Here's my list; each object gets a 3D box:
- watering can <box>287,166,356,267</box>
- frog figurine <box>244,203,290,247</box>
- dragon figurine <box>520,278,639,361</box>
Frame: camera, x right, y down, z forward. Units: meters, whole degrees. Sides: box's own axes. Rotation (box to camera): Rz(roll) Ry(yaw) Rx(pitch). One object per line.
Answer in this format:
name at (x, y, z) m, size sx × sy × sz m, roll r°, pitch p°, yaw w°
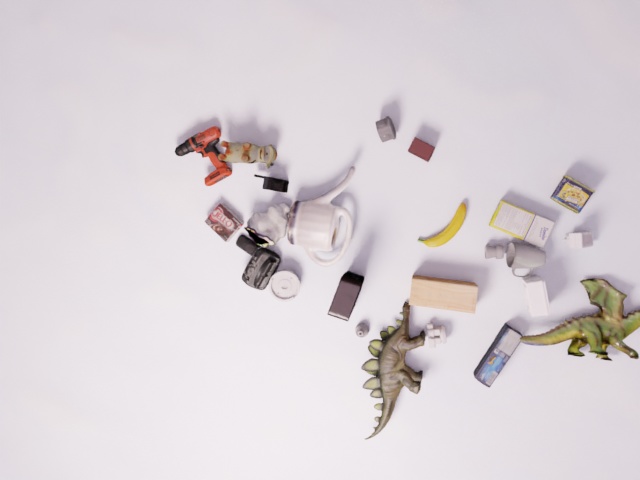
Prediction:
watering can at (0.005, -0.087, 1.733) m, size 0.224 × 0.104 × 0.346 m, roll 9°, pitch 94°, yaw 12°
frog figurine at (-0.174, -0.060, 1.788) m, size 0.138 × 0.120 × 0.162 m, roll 22°, pitch 60°, yaw 18°
dragon figurine at (0.840, 0.238, 1.589) m, size 0.410 × 0.120 × 0.246 m, roll 9°, pitch 74°, yaw 8°
